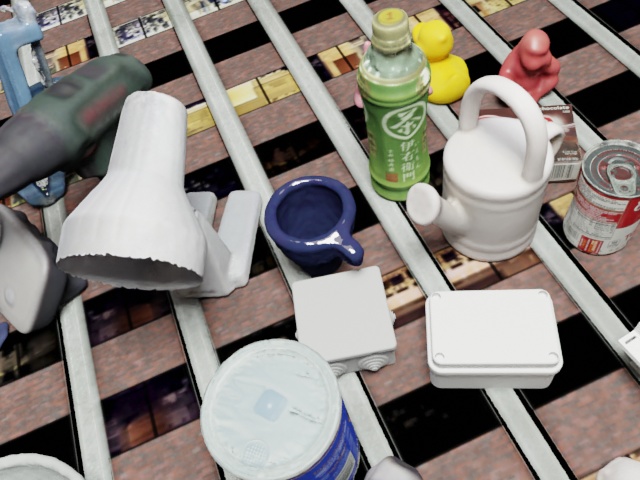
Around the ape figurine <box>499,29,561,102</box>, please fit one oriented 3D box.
[{"bbox_3d":[0.249,-0.207,0.682,0.077,0.092,0.076,-7,56,6],"label":"ape figurine"}]

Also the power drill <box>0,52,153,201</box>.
[{"bbox_3d":[-0.242,-0.078,0.615,0.075,0.209,0.230,14,61,19],"label":"power drill"}]

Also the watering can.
[{"bbox_3d":[0.162,-0.064,0.541,0.100,0.194,0.173,27,65,25],"label":"watering can"}]

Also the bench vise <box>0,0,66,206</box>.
[{"bbox_3d":[-0.333,-0.149,0.672,0.121,0.220,0.208,24,64,24],"label":"bench vise"}]

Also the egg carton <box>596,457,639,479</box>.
[{"bbox_3d":[0.248,0.236,0.402,0.107,0.069,0.150,-38,58,-15],"label":"egg carton"}]

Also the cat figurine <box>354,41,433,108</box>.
[{"bbox_3d":[0.083,-0.187,0.683,0.067,0.118,0.127,-24,56,-5],"label":"cat figurine"}]

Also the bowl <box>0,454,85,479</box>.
[{"bbox_3d":[-0.244,0.268,0.467,0.167,0.075,0.167,-5,56,7],"label":"bowl"}]

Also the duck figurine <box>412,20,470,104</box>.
[{"bbox_3d":[0.147,-0.231,0.720,0.077,0.086,0.104,-25,56,-7],"label":"duck figurine"}]

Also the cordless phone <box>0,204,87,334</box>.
[{"bbox_3d":[-0.343,0.002,0.594,0.147,0.185,0.094,33,68,27],"label":"cordless phone"}]

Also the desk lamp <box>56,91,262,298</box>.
[{"bbox_3d":[-0.145,-0.022,0.557,0.117,0.214,0.203,-1,57,10],"label":"desk lamp"}]

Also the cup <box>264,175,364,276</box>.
[{"bbox_3d":[0.005,0.002,0.586,0.092,0.095,0.117,-41,59,-16],"label":"cup"}]

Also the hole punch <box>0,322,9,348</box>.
[{"bbox_3d":[-0.407,0.103,0.596,0.100,0.091,0.109,21,63,22],"label":"hole punch"}]

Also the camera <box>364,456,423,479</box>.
[{"bbox_3d":[0.066,0.248,0.408,0.136,0.101,0.143,24,64,24],"label":"camera"}]
